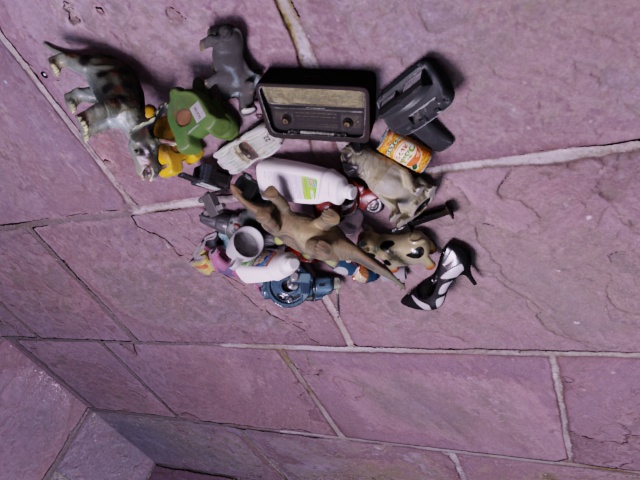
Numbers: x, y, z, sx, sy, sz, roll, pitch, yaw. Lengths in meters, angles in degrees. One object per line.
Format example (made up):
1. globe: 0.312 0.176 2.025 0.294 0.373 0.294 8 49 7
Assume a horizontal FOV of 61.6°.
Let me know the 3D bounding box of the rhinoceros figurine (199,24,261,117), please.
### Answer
1. rhinoceros figurine: -0.173 -0.339 1.082 0.112 0.073 0.190 -1 134 9

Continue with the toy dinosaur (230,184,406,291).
1. toy dinosaur: -0.003 -0.004 1.225 0.472 0.105 0.198 30 170 4

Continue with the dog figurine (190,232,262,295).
1. dog figurine: -0.233 0.075 1.526 0.192 0.108 0.219 -23 127 42

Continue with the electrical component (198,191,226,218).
1. electrical component: -0.269 -0.091 1.338 0.094 0.021 0.063 -14 102 49

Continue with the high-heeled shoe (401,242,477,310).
1. high-heeled shoe: 0.273 0.092 1.340 0.249 0.086 0.145 -26 118 36

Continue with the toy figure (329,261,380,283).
1. toy figure: 0.087 0.075 1.422 0.154 0.057 0.064 28 178 -9

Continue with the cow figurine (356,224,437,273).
1. cow figurine: 0.172 0.018 1.300 0.195 0.085 0.127 -5 138 32

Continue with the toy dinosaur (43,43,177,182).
1. toy dinosaur: -0.448 -0.318 1.153 0.405 0.192 0.131 60 156 17

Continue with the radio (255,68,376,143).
1. radio: -0.004 -0.268 1.074 0.230 0.073 0.130 8 137 17

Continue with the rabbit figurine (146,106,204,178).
1. rabbit figurine: -0.388 -0.223 1.267 0.173 0.122 0.162 -1 133 46

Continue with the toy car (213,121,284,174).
1. toy car: -0.166 -0.207 1.225 0.202 0.056 0.073 -21 124 38

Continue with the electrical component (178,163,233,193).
1. electrical component: -0.280 -0.154 1.296 0.119 0.047 0.075 20 165 -33

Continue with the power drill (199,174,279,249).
1. power drill: -0.197 -0.069 1.373 0.232 0.086 0.207 23 135 -1

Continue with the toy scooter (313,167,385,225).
1. toy scooter: 0.048 -0.106 1.228 0.184 0.075 0.135 -14 128 31

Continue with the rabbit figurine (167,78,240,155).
1. rabbit figurine: -0.247 -0.257 1.147 0.121 0.170 0.159 -42 77 19

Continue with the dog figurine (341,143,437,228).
1. dog figurine: 0.145 -0.135 1.160 0.191 0.121 0.172 48 -171 21

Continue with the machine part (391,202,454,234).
1. machine part: 0.233 -0.049 1.215 0.139 0.084 0.039 -17 98 26

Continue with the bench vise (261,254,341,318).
1. bench vise: -0.046 0.119 1.419 0.224 0.129 0.240 7 164 -2

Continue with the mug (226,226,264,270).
1. mug: -0.200 0.028 1.360 0.081 0.109 0.107 22 159 -18

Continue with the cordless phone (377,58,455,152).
1. cordless phone: 0.212 -0.240 1.022 0.184 0.089 0.146 31 139 -27
